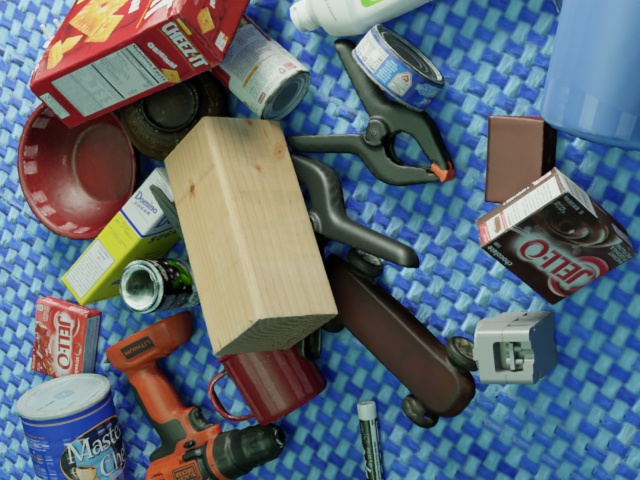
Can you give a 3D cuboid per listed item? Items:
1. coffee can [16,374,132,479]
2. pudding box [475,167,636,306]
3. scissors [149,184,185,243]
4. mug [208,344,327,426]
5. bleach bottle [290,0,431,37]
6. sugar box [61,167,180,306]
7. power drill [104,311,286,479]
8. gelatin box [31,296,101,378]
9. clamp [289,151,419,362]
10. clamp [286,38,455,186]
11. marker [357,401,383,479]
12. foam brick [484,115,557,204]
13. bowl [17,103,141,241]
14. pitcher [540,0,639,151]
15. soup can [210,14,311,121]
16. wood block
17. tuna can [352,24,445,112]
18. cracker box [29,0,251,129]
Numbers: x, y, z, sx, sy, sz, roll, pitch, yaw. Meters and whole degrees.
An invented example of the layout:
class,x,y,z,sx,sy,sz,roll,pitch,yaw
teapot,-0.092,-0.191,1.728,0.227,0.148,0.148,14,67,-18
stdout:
class,x,y,z,sx,sy,sz,roll,pitch,yaw
coffee can,-0.268,0.232,1.181,0.103,0.102,0.140,-1,108,27
pudding box,0.203,-0.001,0.922,0.090,0.039,0.113,-37,125,26
scissors,-0.095,0.021,1.076,0.096,0.016,0.202,-8,124,14
mug,-0.056,0.139,1.075,0.117,0.093,0.081,-31,88,-7
bleach bottle,0.077,-0.263,0.973,0.251,0.068,0.102,-23,86,30
sugar box,-0.186,-0.006,1.125,0.176,0.093,0.048,-43,78,26
power drill,-0.140,0.176,1.147,0.185,0.057,0.187,-26,85,28
gelatin box,-0.294,0.116,1.233,0.073,0.030,0.089,15,104,24
clamp,-0.007,0.001,1.036,0.165,0.036,0.210,-51,56,27
clamp,0.057,-0.114,1.017,0.172,0.039,0.120,25,113,18
marker,0.053,0.224,1.077,0.020,0.020,0.121,-4,95,27
foam brick,0.180,-0.072,0.952,0.051,0.052,0.078,5,101,26
bowl,-0.252,-0.082,1.169,0.162,0.055,0.162,4,99,27
pitcher,0.253,-0.204,0.864,0.145,0.149,0.243,15,108,9
soup can,-0.066,-0.172,1.055,0.102,0.068,0.069,44,114,14
wood block,-0.069,-0.005,1.011,0.091,0.090,0.206,-39,61,46
tuna can,0.072,-0.158,0.976,0.086,0.086,0.034,46,112,14
cracker box,-0.167,-0.214,1.033,0.214,0.164,0.072,-16,132,36
